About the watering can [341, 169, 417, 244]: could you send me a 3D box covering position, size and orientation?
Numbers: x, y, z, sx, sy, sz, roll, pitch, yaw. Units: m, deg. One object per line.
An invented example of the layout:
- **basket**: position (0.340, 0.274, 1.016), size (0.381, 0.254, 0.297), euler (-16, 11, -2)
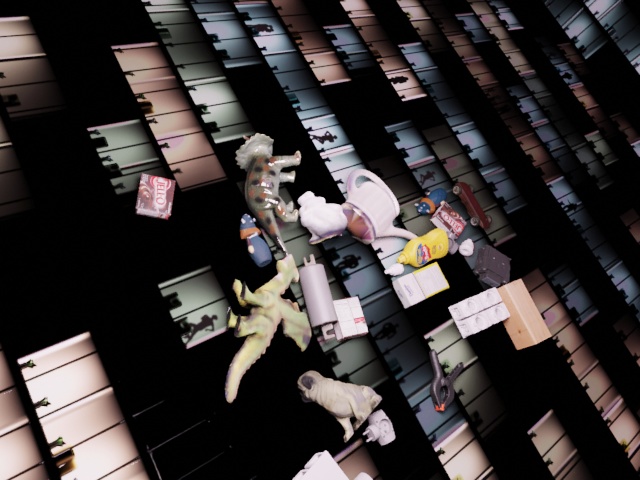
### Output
- **watering can**: position (0.192, -0.067, 1.651), size (0.346, 0.102, 0.228), euler (51, 54, -6)

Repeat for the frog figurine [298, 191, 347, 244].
- **frog figurine**: position (0.005, -0.078, 1.549), size (0.138, 0.121, 0.160), euler (-18, 85, -14)

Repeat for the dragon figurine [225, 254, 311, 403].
- **dragon figurine**: position (-0.120, 0.222, 1.335), size (0.241, 0.120, 0.419), euler (19, 58, -27)
